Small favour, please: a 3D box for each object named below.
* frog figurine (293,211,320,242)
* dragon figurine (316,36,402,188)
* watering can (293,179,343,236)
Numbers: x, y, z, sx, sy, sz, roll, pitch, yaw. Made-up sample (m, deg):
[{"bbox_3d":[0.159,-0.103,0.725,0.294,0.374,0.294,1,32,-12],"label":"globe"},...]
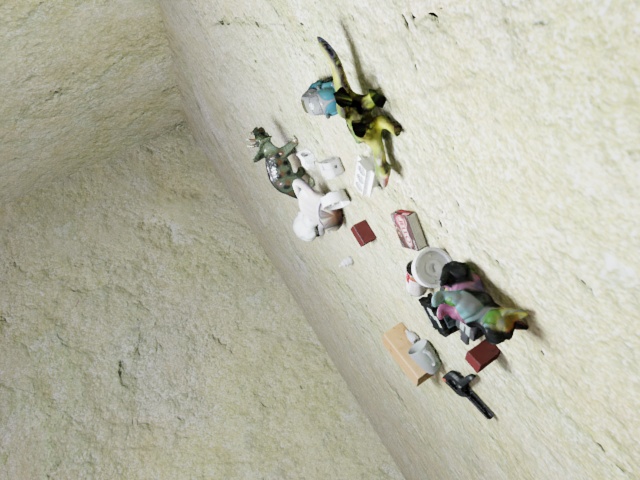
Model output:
[{"bbox_3d":[-0.058,-0.065,2.237,0.158,0.123,0.139,91,167,-80],"label":"frog figurine"},{"bbox_3d":[0.092,-0.330,1.385,0.411,0.123,0.241,62,172,4],"label":"dragon figurine"},{"bbox_3d":[0.006,-0.101,2.001,0.227,0.105,0.340,33,161,44],"label":"watering can"}]
